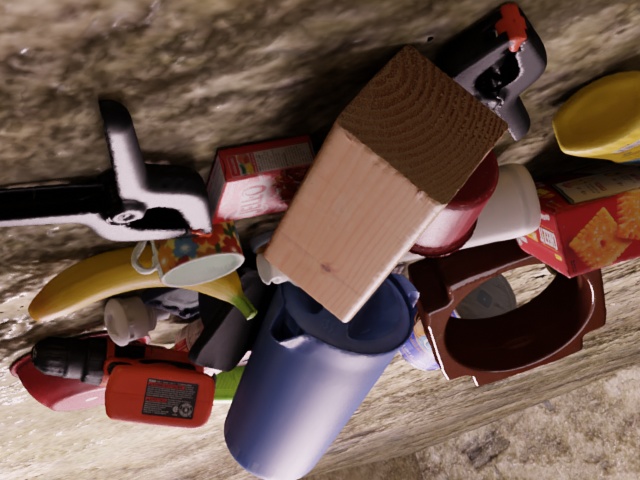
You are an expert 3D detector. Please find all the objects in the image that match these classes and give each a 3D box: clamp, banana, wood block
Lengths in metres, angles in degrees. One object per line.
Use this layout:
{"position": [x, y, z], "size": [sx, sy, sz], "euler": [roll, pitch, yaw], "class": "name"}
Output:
{"position": [-0.138, -0.036, 0.758], "size": [0.165, 0.036, 0.209], "euler": [-27, 157, 32], "class": "clamp"}
{"position": [0.124, -0.110, 0.773], "size": [0.120, 0.039, 0.172], "euler": [-11, 162, -22], "class": "clamp"}
{"position": [-0.151, 0.035, 0.921], "size": [0.197, 0.069, 0.037], "euler": [0, 140, -20], "class": "banana"}
{"position": [0.039, -0.033, 0.775], "size": [0.090, 0.091, 0.206], "euler": [-49, 176, -30], "class": "wood block"}

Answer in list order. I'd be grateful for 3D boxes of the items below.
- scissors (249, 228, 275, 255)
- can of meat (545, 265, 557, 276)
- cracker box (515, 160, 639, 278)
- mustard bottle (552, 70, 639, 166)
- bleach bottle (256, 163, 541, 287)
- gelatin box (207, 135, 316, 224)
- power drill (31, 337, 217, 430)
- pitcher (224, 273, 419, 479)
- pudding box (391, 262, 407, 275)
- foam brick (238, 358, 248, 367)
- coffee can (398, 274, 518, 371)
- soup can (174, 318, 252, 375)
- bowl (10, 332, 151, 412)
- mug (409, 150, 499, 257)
{"position": [-0.007, 0.001, 1.035], "size": [0.096, 0.016, 0.201], "euler": [-21, 165, 7], "class": "scissors"}
{"position": [0.324, -0.003, 1.278], "size": [0.083, 0.057, 0.102], "euler": [-13, 163, -21], "class": "can of meat"}
{"position": [0.303, -0.035, 1.020], "size": [0.213, 0.072, 0.164], "euler": [-15, -169, -4], "class": "cracker box"}
{"position": [0.289, -0.099, 0.931], "size": [0.096, 0.058, 0.191], "euler": [-29, 159, 36], "class": "mustard bottle"}
{"position": [0.065, -0.006, 0.941], "size": [0.250, 0.068, 0.103], "euler": [-15, -179, -25], "class": "bleach bottle"}
{"position": [-0.047, -0.045, 0.829], "size": [0.073, 0.030, 0.089], "euler": [-11, 162, -18], "class": "gelatin box"}
{"position": [-0.192, 0.136, 1.074], "size": [0.184, 0.057, 0.188], "euler": [8, -177, -20], "class": "power drill"}
{"position": [-0.004, 0.129, 1.060], "size": [0.149, 0.145, 0.243], "euler": [18, 131, -9], "class": "pitcher"}
{"position": [0.029, 0.059, 1.122], "size": [0.089, 0.039, 0.114], "euler": [-9, 136, -35], "class": "pudding box"}
{"position": [-0.079, 0.121, 1.290], "size": [0.053, 0.051, 0.078], "euler": [-27, 160, 32], "class": "foam brick"}
{"position": [0.170, 0.100, 1.372], "size": [0.102, 0.103, 0.141], "euler": [-5, 160, -34], "class": "coffee can"}
{"position": [-0.110, 0.108, 1.193], "size": [0.068, 0.068, 0.102], "euler": [-1, 158, -42], "class": "soup can"}
{"position": [-0.266, 0.156, 1.215], "size": [0.162, 0.055, 0.162], "euler": [-15, 164, -5], "class": "bowl"}
{"position": [0.085, -0.046, 0.872], "size": [0.117, 0.093, 0.082], "euler": [11, 154, -6], "class": "mug"}
